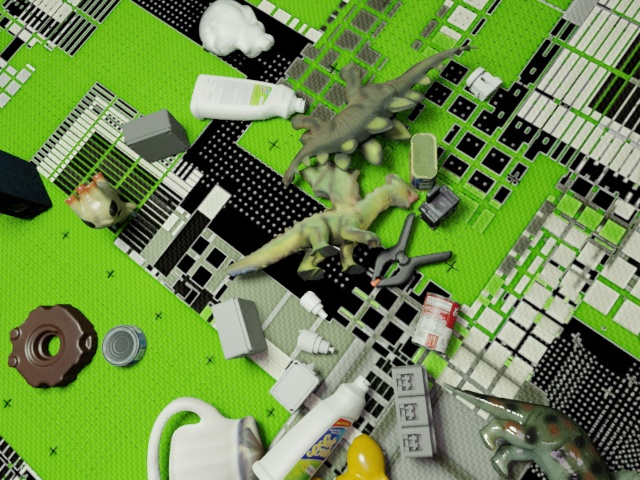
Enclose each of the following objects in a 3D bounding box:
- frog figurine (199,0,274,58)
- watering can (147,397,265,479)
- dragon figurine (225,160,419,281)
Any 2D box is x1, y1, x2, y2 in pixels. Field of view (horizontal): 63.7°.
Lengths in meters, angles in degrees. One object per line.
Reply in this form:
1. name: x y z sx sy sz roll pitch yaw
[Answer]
1. frog figurine: -0.191 -0.475 1.178 0.161 0.120 0.139 28 63 25
2. watering can: -0.204 0.466 0.952 0.224 0.103 0.351 -11 78 4
3. dragon figurine: 0.003 -0.054 1.070 0.410 0.119 0.248 -6 59 5
